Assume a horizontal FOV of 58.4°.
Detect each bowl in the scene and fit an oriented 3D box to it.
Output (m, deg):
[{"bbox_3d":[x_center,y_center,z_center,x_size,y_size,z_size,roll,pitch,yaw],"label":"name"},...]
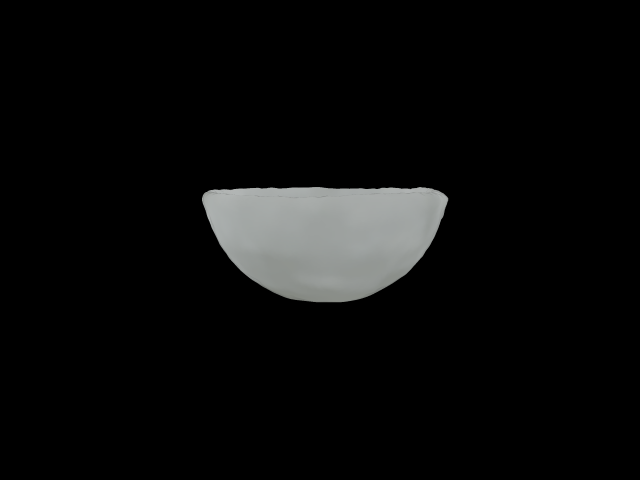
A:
[{"bbox_3d":[0.004,0.001,0.400,0.167,0.075,0.167,0,7,0],"label":"bowl"}]
